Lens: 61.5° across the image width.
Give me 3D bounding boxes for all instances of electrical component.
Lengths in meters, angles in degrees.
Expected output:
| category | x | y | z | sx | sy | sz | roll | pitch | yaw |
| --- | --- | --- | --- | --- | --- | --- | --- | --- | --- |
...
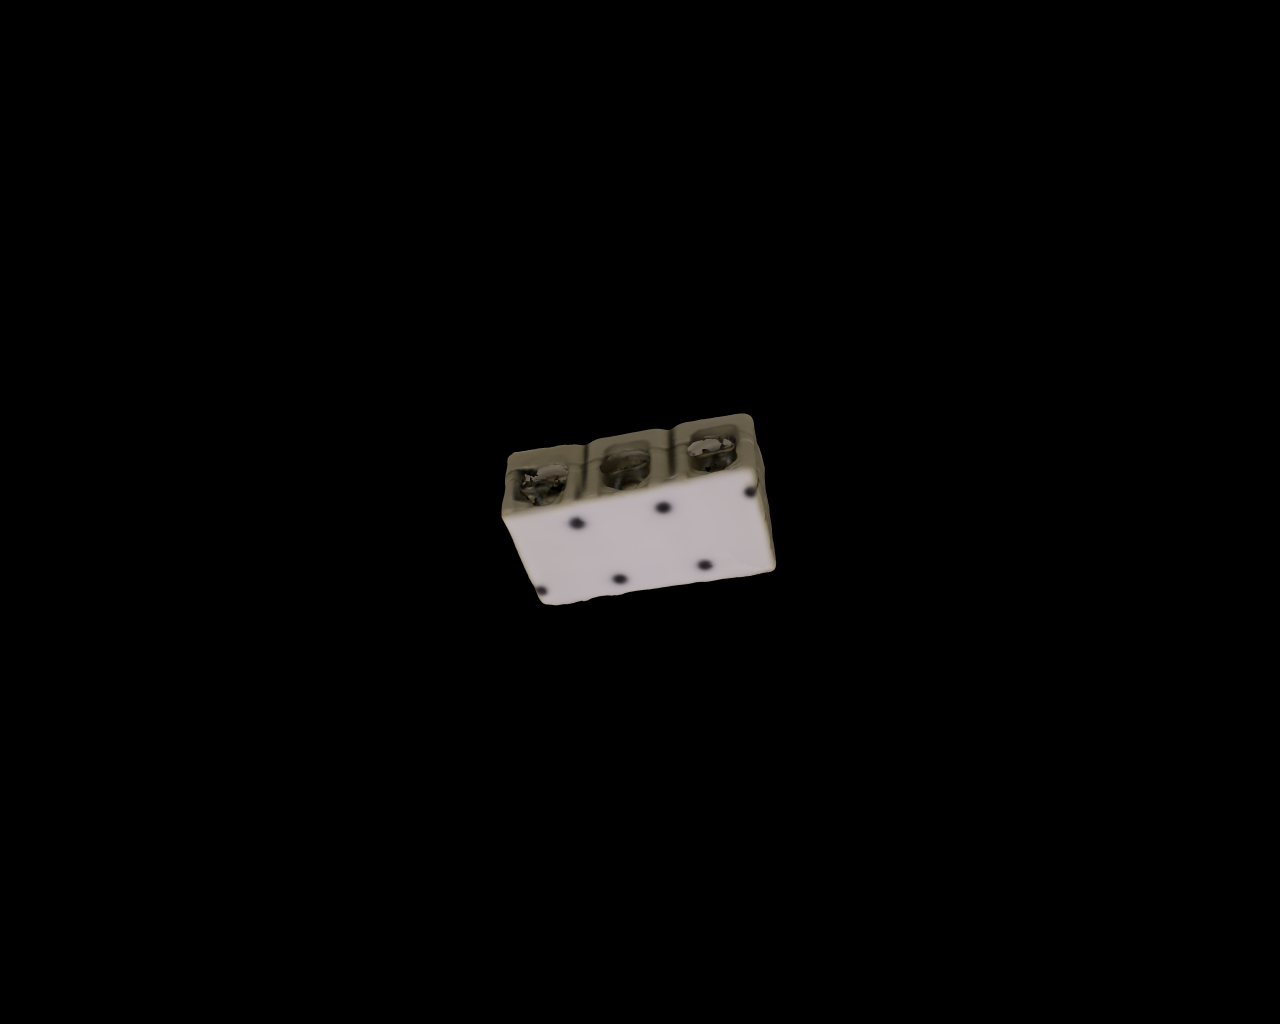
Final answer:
| category | x | y | z | sx | sy | sz | roll | pitch | yaw |
| --- | --- | --- | --- | --- | --- | --- | --- | --- | --- |
| electrical component | 0.001 | -0.003 | 0.650 | 0.150 | 0.062 | 0.089 | -9 | -46 | 9 |
